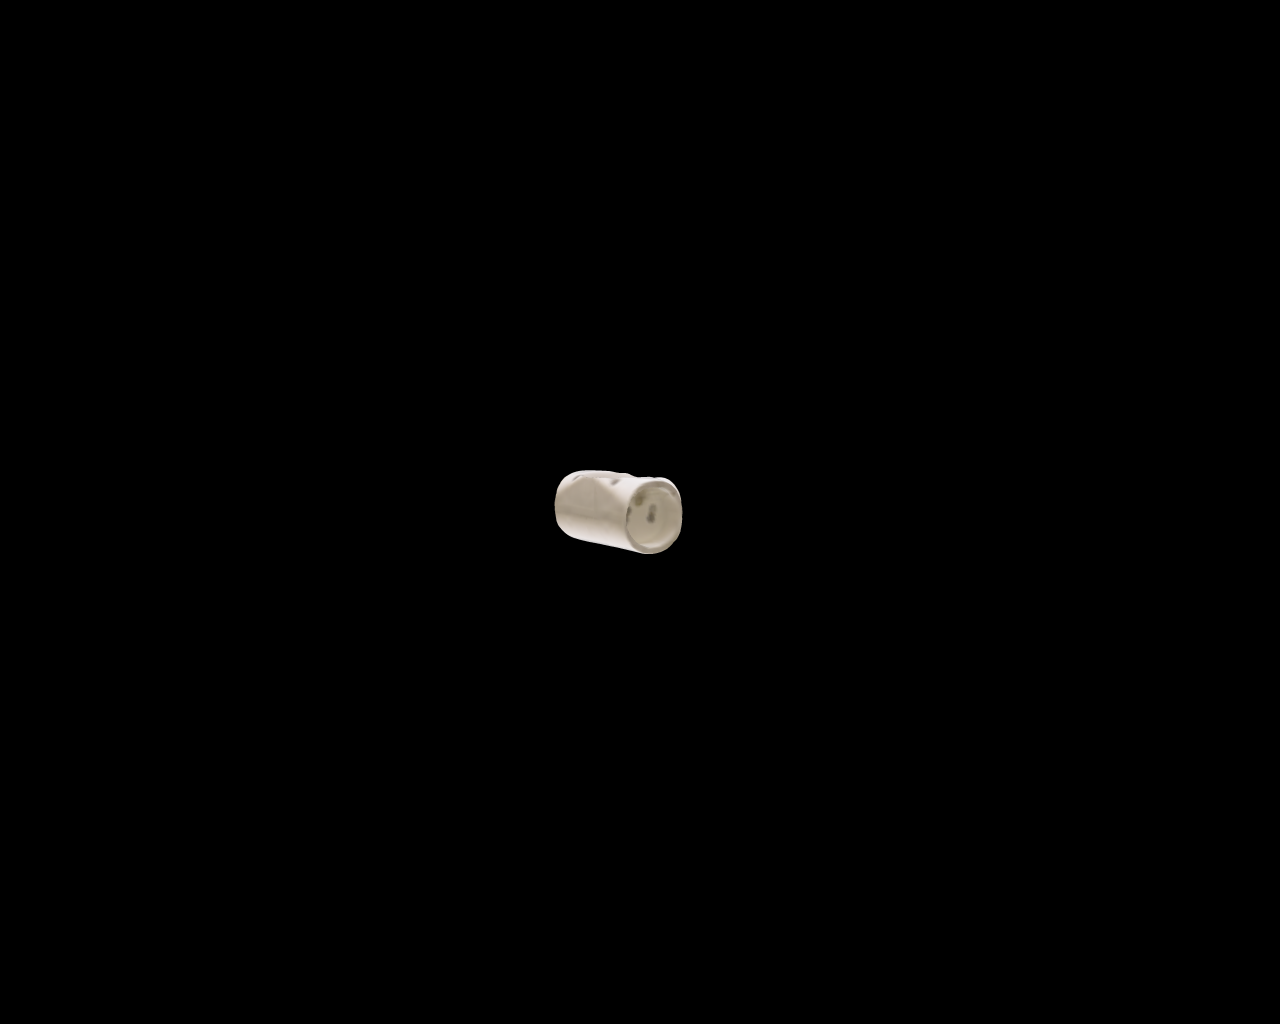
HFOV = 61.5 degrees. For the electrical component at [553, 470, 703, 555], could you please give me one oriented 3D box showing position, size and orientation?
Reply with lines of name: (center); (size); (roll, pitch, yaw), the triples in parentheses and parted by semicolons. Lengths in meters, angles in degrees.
electrical component: (0.001, -0.003, 0.650); (0.079, 0.044, 0.077); (-5, 9, -35)
